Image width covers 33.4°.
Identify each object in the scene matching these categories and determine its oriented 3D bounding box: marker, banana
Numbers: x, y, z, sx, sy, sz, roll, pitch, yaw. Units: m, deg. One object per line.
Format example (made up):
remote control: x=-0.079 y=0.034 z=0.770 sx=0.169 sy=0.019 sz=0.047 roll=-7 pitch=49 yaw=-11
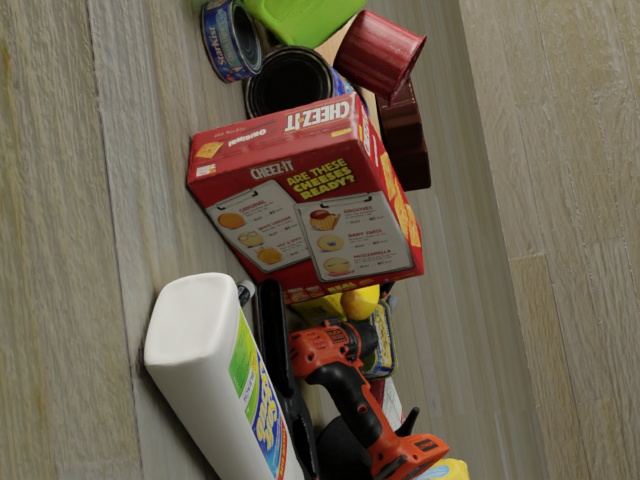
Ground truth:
marker: x=-0.083 y=0.065 z=0.952 sx=0.121 sy=0.020 sz=0.020 roll=-57 pitch=132 yaw=-67
banana: x=0.042 y=0.051 z=1.202 sx=0.197 sy=0.037 sz=0.069 roll=-83 pitch=149 yaw=-68

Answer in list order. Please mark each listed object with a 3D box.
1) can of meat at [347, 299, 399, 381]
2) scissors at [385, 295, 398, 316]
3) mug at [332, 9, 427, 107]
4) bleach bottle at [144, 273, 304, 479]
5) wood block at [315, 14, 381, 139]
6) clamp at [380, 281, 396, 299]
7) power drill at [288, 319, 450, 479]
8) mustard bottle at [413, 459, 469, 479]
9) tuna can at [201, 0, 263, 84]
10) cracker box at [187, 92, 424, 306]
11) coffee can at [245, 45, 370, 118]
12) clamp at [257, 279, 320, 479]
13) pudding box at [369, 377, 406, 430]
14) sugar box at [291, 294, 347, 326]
can of meat: x=0.053 y=0.119 z=1.307 sx=0.083 sy=0.057 sz=0.102 roll=26 pitch=54 yaw=-68
scissors: x=0.089 y=0.096 z=1.435 sx=0.201 sy=0.016 sz=0.096 roll=-61 pitch=174 yaw=-67
mug: x=0.070 y=-0.218 z=1.251 sx=0.093 sy=0.081 sz=0.117 roll=-63 pitch=175 yaw=22
bleach bottle: x=-0.064 y=0.149 z=0.884 sx=0.102 sy=0.068 sz=0.251 roll=-82 pitch=156 yaw=-47
wood block: x=0.016 y=-0.182 z=1.333 sx=0.090 sy=0.091 sz=0.206 roll=36 pitch=45 yaw=-67
clamp: x=0.059 y=0.048 z=1.356 sx=0.039 sy=0.120 sz=0.171 roll=54 pitch=-11 yaw=23
power drill: x=0.052 y=0.165 z=1.120 sx=0.188 sy=0.057 sz=0.184 roll=51 pitch=24 yaw=18
mustard bottle: x=0.124 y=0.305 z=1.248 sx=0.191 sy=0.096 sz=0.058 roll=-26 pitch=82 yaw=-54
tuna can: x=-0.090 y=-0.207 z=1.098 sx=0.086 sy=0.034 sz=0.086 roll=-12 pitch=90 yaw=-74
cracker box: x=-0.007 y=-0.032 z=1.018 sx=0.213 sy=0.164 sz=0.072 roll=59 pitch=23 yaw=-48
coffee can: x=-0.011 y=-0.148 z=1.196 sx=0.140 sy=0.103 sz=0.103 roll=24 pitch=55 yaw=-70
clamp: x=-0.042 y=0.155 z=0.993 sx=0.164 sy=0.036 sz=0.210 roll=-44 pitch=121 yaw=-71
pudding box: x=0.081 y=0.233 z=1.352 sx=0.090 sy=0.039 sz=0.113 roll=-74 pitch=146 yaw=-59
sugar box: x=-0.008 y=0.001 z=1.201 sx=0.093 sy=0.048 sz=0.176 roll=51 pitch=32 yaw=-64
